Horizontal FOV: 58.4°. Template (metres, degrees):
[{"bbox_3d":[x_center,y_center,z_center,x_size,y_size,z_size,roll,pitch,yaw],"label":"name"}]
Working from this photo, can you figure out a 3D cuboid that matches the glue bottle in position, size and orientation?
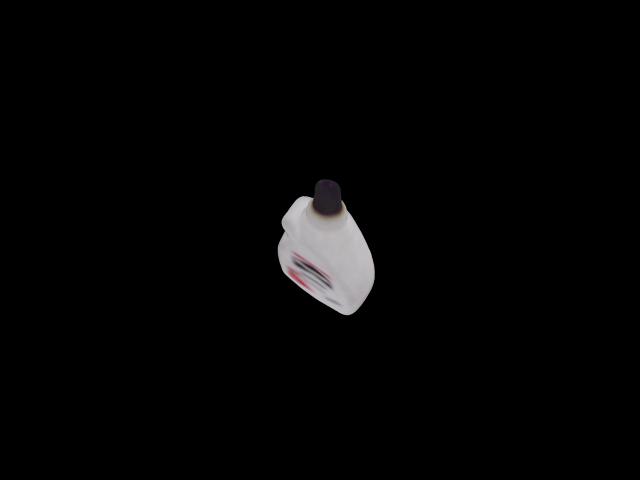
[{"bbox_3d":[0.004,0.001,0.400,0.078,0.173,0.037,30,71,12],"label":"glue bottle"}]
